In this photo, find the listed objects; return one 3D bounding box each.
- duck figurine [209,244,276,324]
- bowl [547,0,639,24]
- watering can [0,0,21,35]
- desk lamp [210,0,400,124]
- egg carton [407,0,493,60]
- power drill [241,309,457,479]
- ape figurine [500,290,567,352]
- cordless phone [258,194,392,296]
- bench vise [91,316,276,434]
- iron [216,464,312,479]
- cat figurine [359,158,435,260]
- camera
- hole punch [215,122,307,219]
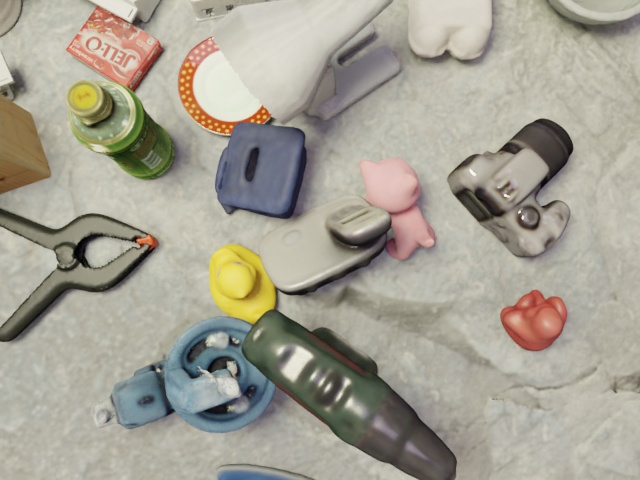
[{"bbox_3d":[-0.093,0.052,0.667,0.077,0.086,0.104,-29,88,-4],"label":"duck figurine"},{"bbox_3d":[0.342,-0.342,0.722,0.167,0.074,0.167,0,86,-3],"label":"bowl"},{"bbox_3d":[-0.425,-0.300,0.619,0.173,0.194,0.101,-30,88,-4],"label":"watering can"},{"bbox_3d":[-0.005,-0.211,0.625,0.203,0.213,0.118,-35,88,-5],"label":"desk lamp"},{"bbox_3d":[0.160,-0.299,0.712,0.107,0.069,0.150,0,86,-3],"label":"egg carton"},{"bbox_3d":[0.025,0.154,0.604,0.229,0.208,0.076,34,85,0],"label":"power drill"},{"bbox_3d":[0.259,0.096,0.679,0.078,0.092,0.076,6,86,-2],"label":"ape figurine"},{"bbox_3d":[0.006,0.002,0.626,0.147,0.185,0.094,-30,88,-4],"label":"cordless phone"},{"bbox_3d":[-0.132,0.163,0.590,0.207,0.219,0.121,-36,88,-5],"label":"bench vise"},{"bbox_3d":[-0.015,0.344,0.623,0.258,0.141,0.119,33,85,0],"label":"iron"},{"bbox_3d":[0.095,-0.042,0.667,0.067,0.117,0.128,-30,88,-4],"label":"cat figurine"},{"bbox_3d":[0.250,-0.071,0.686,0.137,0.100,0.143,-43,89,-5],"label":"camera"},{"bbox_3d":[-0.071,-0.081,0.674,0.101,0.091,0.109,12,85,-2],"label":"hole punch"}]
